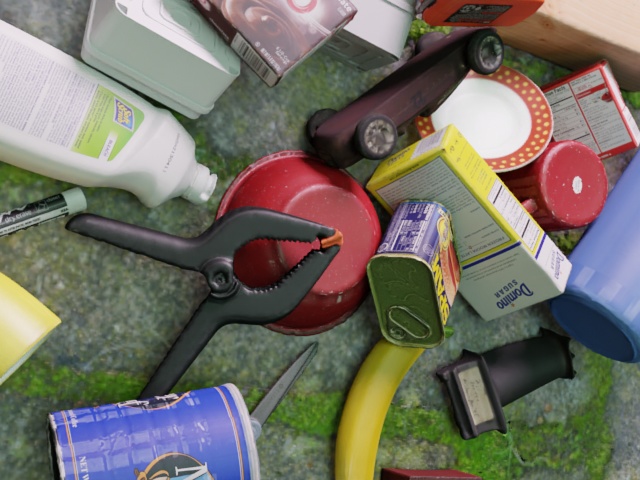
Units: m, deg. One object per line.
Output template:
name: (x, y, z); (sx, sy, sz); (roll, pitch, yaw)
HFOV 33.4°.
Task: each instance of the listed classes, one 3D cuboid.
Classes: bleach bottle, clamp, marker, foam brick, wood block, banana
bleach bottle: (-0.195, -0.085, 0.810); (0.250, 0.068, 0.102); (27, 75, -25)
clamp: (-0.086, 0.022, 0.836); (0.210, 0.036, 0.164); (-26, 96, -1)
marker: (-0.236, -0.013, 0.807); (0.120, 0.020, 0.020); (-22, 96, -26)
foam brick: (0.097, 0.230, 0.937); (0.078, 0.051, 0.053); (6, 84, -26)
wood block: (0.258, -0.220, 1.026); (0.205, 0.090, 0.091); (14, 80, -24)
banana: (0.054, 0.143, 0.930); (0.069, 0.037, 0.197); (36, 72, -17)

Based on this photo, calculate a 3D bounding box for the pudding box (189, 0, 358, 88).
pudding box: (-0.041, -0.188, 0.825); (0.090, 0.039, 0.113); (-43, 95, -18)

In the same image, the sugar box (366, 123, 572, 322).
sugar box: (0.133, -0.012, 0.947); (0.176, 0.094, 0.048); (46, 46, -18)

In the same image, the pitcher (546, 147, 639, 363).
pitcher: (0.322, -0.002, 1.009); (0.149, 0.145, 0.242); (47, 72, -23)

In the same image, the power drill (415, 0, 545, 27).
power drill: (0.132, -0.278, 0.917); (0.184, 0.057, 0.187); (-7, 77, -27)

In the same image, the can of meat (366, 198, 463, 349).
can of meat: (0.083, 0.027, 0.911); (0.083, 0.058, 0.102); (-63, 147, -46)

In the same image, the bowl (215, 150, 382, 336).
bowl: (-0.006, 0.001, 0.900); (0.161, 0.055, 0.162); (2, 86, -26)

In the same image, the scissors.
scissors: (-0.055, 0.179, 0.885); (0.201, 0.016, 0.096); (-35, 99, -23)

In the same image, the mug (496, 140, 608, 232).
mug: (0.203, -0.044, 0.991); (0.117, 0.082, 0.093); (-26, 98, -26)

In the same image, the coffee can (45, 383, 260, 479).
coffee can: (-0.126, 0.168, 0.793); (0.140, 0.103, 0.103); (-7, 90, -19)

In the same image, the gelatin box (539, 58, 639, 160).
gelatin box: (0.257, -0.119, 1.028); (0.089, 0.073, 0.030); (62, 33, -9)
